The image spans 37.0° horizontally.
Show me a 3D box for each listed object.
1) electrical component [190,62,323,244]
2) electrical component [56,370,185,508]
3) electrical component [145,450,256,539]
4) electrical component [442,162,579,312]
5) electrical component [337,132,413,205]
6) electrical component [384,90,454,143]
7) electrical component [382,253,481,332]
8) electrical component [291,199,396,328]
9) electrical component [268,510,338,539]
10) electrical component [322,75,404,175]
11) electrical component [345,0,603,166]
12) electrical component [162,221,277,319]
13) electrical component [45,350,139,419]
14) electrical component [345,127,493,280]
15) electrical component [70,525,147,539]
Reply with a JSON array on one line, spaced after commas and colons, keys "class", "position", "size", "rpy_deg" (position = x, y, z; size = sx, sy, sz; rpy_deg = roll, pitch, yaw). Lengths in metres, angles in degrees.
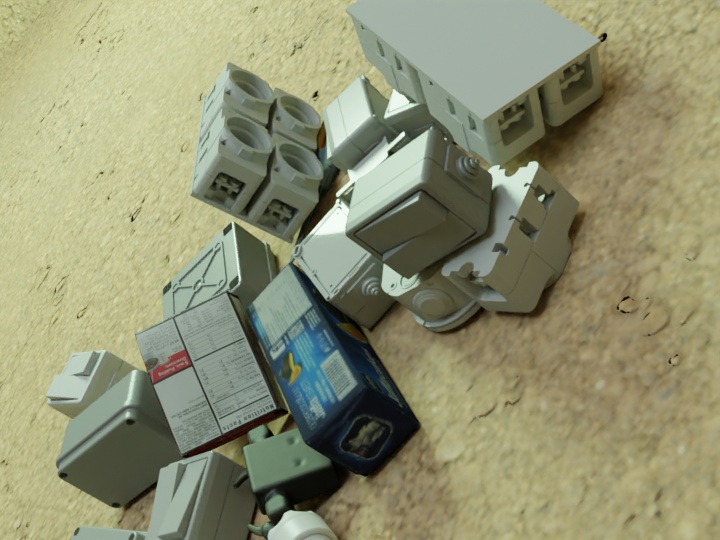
[{"class": "electrical component", "position": [-0.097, -0.121, 1.043], "size": [0.060, 0.105, 0.186], "rpy_deg": [-52, 24, 29]}, {"class": "electrical component", "position": [-0.208, 0.153, 0.962], "size": [0.113, 0.078, 0.057], "rpy_deg": [-38, 31, 24]}, {"class": "electrical component", "position": [-0.125, 0.194, 0.823], "size": [0.062, 0.061, 0.096], "rpy_deg": [-24, 41, 40]}, {"class": "electrical component", "position": [0.106, -0.020, 0.733], "size": [0.050, 0.056, 0.089], "rpy_deg": [0, 59, 54]}, {"class": "electrical component", "position": [0.025, -0.071, 0.911], "size": [0.081, 0.042, 0.063], "rpy_deg": [-42, 36, 20]}, {"class": "electrical component", "position": [0.067, -0.159, 0.924], "size": [0.062, 0.061, 0.096], "rpy_deg": [-15, 47, 46]}, {"class": "electrical component", "position": [0.058, 0.000, 0.783], "size": [0.080, 0.051, 0.080], "rpy_deg": [-34, 35, 29]}, {"class": "electrical component", "position": [0.000, 0.000, 0.858], "size": [0.061, 0.061, 0.096], "rpy_deg": [-48, 38, 6]}, {"class": "electrical component", "position": [-0.033, 0.191, 0.718], "size": [0.043, 0.043, 0.062], "rpy_deg": [-54, 32, -1]}, {"class": "electrical component", "position": [0.005, -0.124, 0.972], "size": [0.061, 0.062, 0.096], "rpy_deg": [-41, 33, 20]}, {"class": "electrical component", "position": [0.087, -0.168, 0.834], "size": [0.105, 0.060, 0.186], "rpy_deg": [-35, 50, -9]}, {"class": "electrical component", "position": [-0.131, 0.028, 1.006], "size": [0.109, 0.056, 0.108], "rpy_deg": [-42, 32, 18]}, {"class": "electrical component", "position": [-0.269, 0.119, 1.095], "size": [0.096, 0.061, 0.061], "rpy_deg": [-10, 51, 49]}, {"class": "electrical component", "position": [0.044, -0.044, 0.723], "size": [0.096, 0.062, 0.061], "rpy_deg": [-32, 34, 39]}, {"class": "electrical component", "position": [-0.196, 0.251, 0.865], "size": [0.113, 0.057, 0.078], "rpy_deg": [-11, 50, 49]}]
